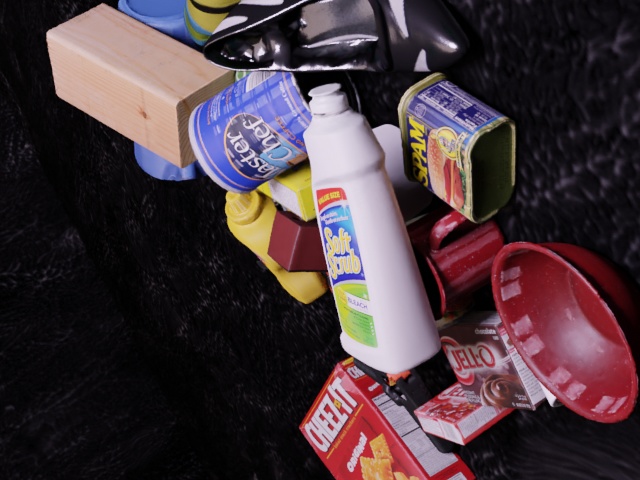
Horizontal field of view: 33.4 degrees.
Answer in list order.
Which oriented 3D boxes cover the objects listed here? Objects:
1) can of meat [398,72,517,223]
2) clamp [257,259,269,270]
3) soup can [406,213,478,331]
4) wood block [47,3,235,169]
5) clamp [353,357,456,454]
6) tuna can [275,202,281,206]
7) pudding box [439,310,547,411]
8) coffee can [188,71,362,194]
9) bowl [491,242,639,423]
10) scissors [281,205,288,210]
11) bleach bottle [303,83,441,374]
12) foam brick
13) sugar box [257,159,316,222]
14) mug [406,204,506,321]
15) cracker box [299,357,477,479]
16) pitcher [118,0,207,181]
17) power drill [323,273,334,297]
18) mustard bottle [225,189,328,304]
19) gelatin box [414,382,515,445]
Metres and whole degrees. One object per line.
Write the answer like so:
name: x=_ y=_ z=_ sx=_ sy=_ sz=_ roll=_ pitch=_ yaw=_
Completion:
can of meat: x=0.115 y=-0.074 z=0.882 sx=0.084 sy=0.057 sz=0.102 roll=40 pitch=153 yaw=39
clamp: x=-0.039 y=0.007 z=1.390 sx=0.172 sy=0.039 sz=0.120 roll=24 pitch=139 yaw=47
soup can: x=0.102 y=0.033 z=1.042 sx=0.102 sy=0.068 sz=0.069 roll=63 pitch=160 yaw=-5
wood block: x=-0.199 y=-0.174 z=1.189 sx=0.206 sy=0.090 sz=0.091 roll=31 pitch=140 yaw=28
clamp: x=0.087 y=0.162 z=1.217 sx=0.165 sy=0.036 sz=0.210 roll=42 pitch=170 yaw=24
tuna can: x=-0.055 y=-0.084 z=1.278 sx=0.086 sy=0.033 sz=0.086 roll=29 pitch=129 yaw=42
pudding box: x=0.167 y=0.114 z=1.025 sx=0.114 sy=0.039 sz=0.090 roll=-13 pitch=106 yaw=62
coffee can: x=-0.044 y=-0.119 z=1.046 sx=0.141 sy=0.102 sz=0.103 roll=-27 pitch=92 yaw=34
bowl: x=0.208 y=0.061 z=0.841 sx=0.162 sy=0.055 sz=0.162 roll=49 pitch=157 yaw=29
scissors: x=-0.019 y=0.010 z=1.325 sx=0.096 sy=0.016 sz=0.202 roll=-16 pitch=94 yaw=55
bleach bottle: x=0.033 y=-0.013 z=0.914 sx=0.103 sy=0.068 sz=0.251 roll=24 pitch=136 yaw=58
foam brick: x=-0.007 y=0.001 z=1.115 sx=0.053 sy=0.078 sz=0.051 roll=36 pitch=119 yaw=52
sugar box: x=-0.026 y=-0.085 z=1.154 sx=0.176 sy=0.093 sz=0.048 roll=35 pitch=147 yaw=49
mug: x=0.115 y=0.007 z=0.952 sx=0.093 sy=0.081 sz=0.117 roll=52 pitch=158 yaw=25
cracker box: x=0.078 y=0.269 z=1.352 sx=0.214 sy=0.071 sz=0.164 roll=51 pitch=139 yaw=23
pitcher: x=-0.183 y=-0.208 z=1.339 sx=0.149 sy=0.144 sz=0.243 roll=28 pitch=143 yaw=25
power drill: x=0.065 y=0.058 z=1.180 sx=0.188 sy=0.057 sz=0.184 roll=31 pitch=147 yaw=53
mustard bottle: x=-0.056 y=-0.005 z=1.211 sx=0.096 sy=0.058 sz=0.191 roll=61 pitch=-174 yaw=36
gelatin box: x=0.150 y=0.176 z=1.111 sx=0.030 sy=0.073 sz=0.089 roll=63 pitch=160 yaw=-11
